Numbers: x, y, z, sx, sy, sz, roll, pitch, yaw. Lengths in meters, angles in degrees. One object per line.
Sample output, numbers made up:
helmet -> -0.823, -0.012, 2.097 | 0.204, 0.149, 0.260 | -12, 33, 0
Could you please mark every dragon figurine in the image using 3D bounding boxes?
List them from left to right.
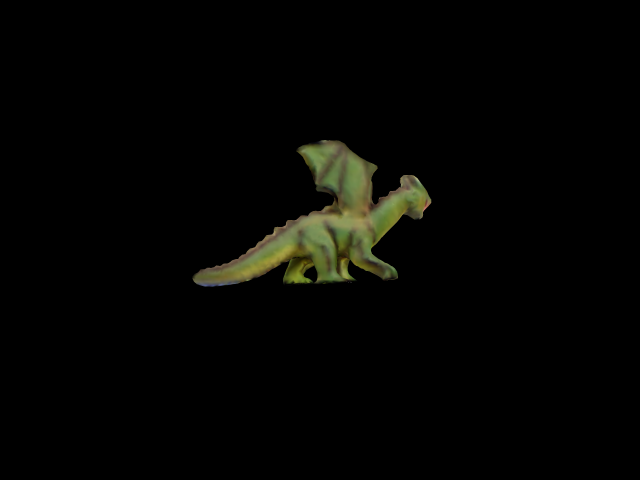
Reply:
dragon figurine -> 0.003, -0.043, 0.850 | 0.410, 0.243, 0.122 | 0, -3, -15
